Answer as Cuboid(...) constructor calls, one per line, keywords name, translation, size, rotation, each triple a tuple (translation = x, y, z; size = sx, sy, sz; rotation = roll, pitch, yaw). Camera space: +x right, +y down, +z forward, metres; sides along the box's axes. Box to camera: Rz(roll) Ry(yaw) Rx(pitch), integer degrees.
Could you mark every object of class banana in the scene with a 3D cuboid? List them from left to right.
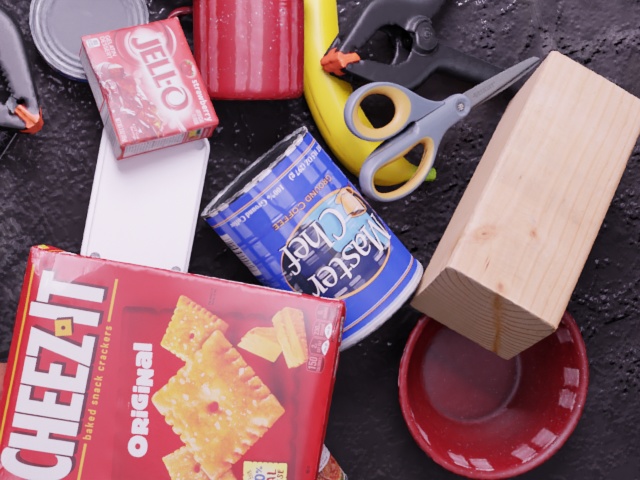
Cuboid(name="banana", translation=(0.018, -0.118, 0.839), size=(0.069, 0.037, 0.198), rotation=(-34, 102, -32))

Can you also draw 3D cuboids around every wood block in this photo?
Cuboid(name="wood block", translation=(0.160, -0.027, 0.809), size=(0.090, 0.091, 0.206), rotation=(30, 65, -2))

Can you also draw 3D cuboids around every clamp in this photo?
Cuboid(name="clamp", translation=(-0.273, -0.159, 0.756), size=(0.210, 0.036, 0.164), rotation=(36, 84, -4))
Cuboid(name="clamp", translation=(0.081, -0.150, 0.836), size=(0.171, 0.039, 0.120), rotation=(-31, 96, -25))

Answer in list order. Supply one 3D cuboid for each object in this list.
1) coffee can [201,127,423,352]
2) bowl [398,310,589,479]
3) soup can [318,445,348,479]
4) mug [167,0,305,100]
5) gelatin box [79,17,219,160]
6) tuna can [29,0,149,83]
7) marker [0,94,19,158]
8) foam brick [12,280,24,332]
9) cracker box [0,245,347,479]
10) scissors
Cuboid(name="coffee can", translation=(-0.005, 0.001, 0.800), size=(0.102, 0.103, 0.140), rotation=(-42, 101, -9))
Cuboid(name="bowl", translation=(0.132, 0.109, 0.862), size=(0.162, 0.055, 0.162), rotation=(0, 92, -14))
Cuboid(name="soup can", translation=(-0.034, 0.161, 0.817), size=(0.068, 0.068, 0.102), rotation=(-35, 99, -10))
Cuboid(name="mug", translation=(-0.064, -0.146, 0.794), size=(0.117, 0.093, 0.081), rotation=(3, 100, 18))
Cuboid(name="gelatin box", translation=(-0.122, -0.108, 0.754), size=(0.073, 0.030, 0.089), rotation=(-16, 77, -22))
Cuboid(name="tuna can", translation=(-0.171, -0.160, 0.789), size=(0.086, 0.034, 0.086), rotation=(-1, 92, -14))
Cuboid(name="marker", translation=(-0.249, -0.053, 0.781), size=(0.020, 0.020, 0.121), rotation=(32, 84, -13))
Cuboid(name="foam brick", translation=(-0.181, 0.047, 0.785), size=(0.078, 0.053, 0.051), rotation=(12, 89, -13))
Cuboid(name="cracker box", translation=(-0.100, 0.102, 0.717), size=(0.213, 0.072, 0.164), rotation=(10, 86, -1))
Cuboid(name="scissors", translation=(0.090, -0.112, 0.817), size=(0.201, 0.016, 0.096), rotation=(-47, 114, -22))
